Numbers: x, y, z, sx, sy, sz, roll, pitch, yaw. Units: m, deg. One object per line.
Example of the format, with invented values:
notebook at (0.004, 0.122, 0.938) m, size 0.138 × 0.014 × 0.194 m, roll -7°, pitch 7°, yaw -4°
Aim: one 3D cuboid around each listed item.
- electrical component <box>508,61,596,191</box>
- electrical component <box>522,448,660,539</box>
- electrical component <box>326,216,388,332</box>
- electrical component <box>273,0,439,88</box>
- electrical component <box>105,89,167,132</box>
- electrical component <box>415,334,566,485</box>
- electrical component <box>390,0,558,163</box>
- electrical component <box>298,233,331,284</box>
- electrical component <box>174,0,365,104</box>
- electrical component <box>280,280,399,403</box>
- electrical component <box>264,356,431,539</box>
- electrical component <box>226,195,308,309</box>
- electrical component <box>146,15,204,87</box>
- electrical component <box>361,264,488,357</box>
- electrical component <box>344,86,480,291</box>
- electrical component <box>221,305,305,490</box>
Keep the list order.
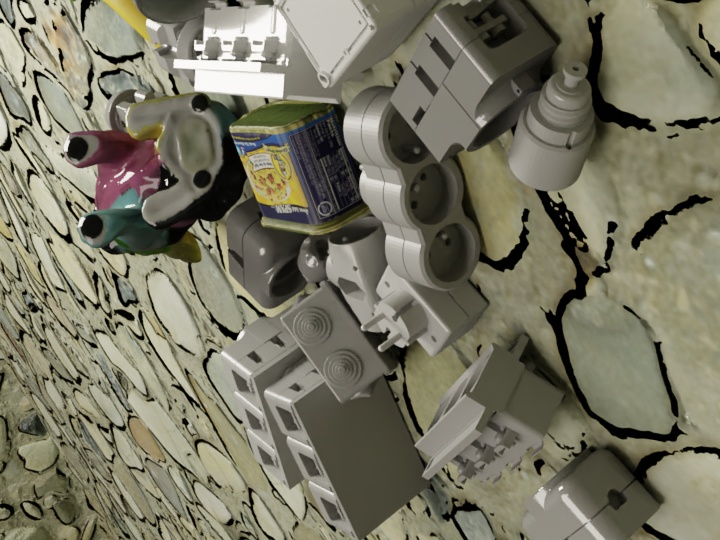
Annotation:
electrical component at (0.103, -0.076, 0.558) m, size 0.040 × 0.040 × 0.078 m, roll 44°, pitch 151°, yaw 24°
electrical component at (0.152, 0.164, 0.734) m, size 0.059 × 0.054 × 0.095 m, roll 49°, pitch 153°, yaw 15°
electrical component at (0.000, 0.000, 0.821) m, size 0.079 × 0.043 × 0.077 m, roll 18°, pitch 136°, yaw 55°
electrical component at (-0.002, -0.155, 0.624) m, size 0.061 × 0.061 × 0.096 m, roll 57°, pitch 155°, yaw 2°
electrical component at (-0.207, -0.143, 1.014) m, size 0.055 × 0.048 × 0.066 m, roll 22°, pitch 139°, yaw 38°
electrical component at (0.091, 0.106, 0.759) m, size 0.063 × 0.078 × 0.121 m, roll 31°, pitch 152°, yaw 1°
electrical component at (0.062, -0.103, 0.585) m, size 0.055 × 0.050 × 0.089 m, roll 53°, pitch 154°, yaw 10°
electrical component at (-0.035, -0.006, 0.885) m, size 0.035 × 0.035 × 0.061 m, roll 51°, pitch 156°, yaw 12°
electrical component at (-0.063, -0.148, 0.727) m, size 0.121 × 0.079 × 0.063 m, roll 17°, pitch 105°, yaw 53°
electrical component at (-0.016, 0.058, 0.868) m, size 0.099 × 0.048 × 0.100 m, roll 54°, pitch -176°, yaw 5°
electrical component at (-0.012, 0.150, 0.962) m, size 0.062 × 0.089 × 0.150 m, roll 11°, pitch 129°, yaw 56°
electrical component at (-0.075, -0.014, 0.923) m, size 0.059 × 0.054 × 0.095 m, roll 44°, pitch 152°, yaw 25°
electrical component at (-0.122, -0.173, 0.817) m, size 0.057 × 0.058 × 0.078 m, roll 34°, pitch 147°, yaw 44°
electrical component at (0.036, 0.029, 0.753) m, size 0.065 × 0.077 × 0.047 m, roll 50°, pitch 154°, yaw 14°
electrical component at (0.025, -0.055, 0.703) m, size 0.074 × 0.052 × 0.138 m, roll 19°, pitch 136°, yaw 52°
electrical component at (-0.067, 0.119, 1.022) m, size 0.062 × 0.089 × 0.150 m, roll 30°, pitch 144°, yaw 42°
